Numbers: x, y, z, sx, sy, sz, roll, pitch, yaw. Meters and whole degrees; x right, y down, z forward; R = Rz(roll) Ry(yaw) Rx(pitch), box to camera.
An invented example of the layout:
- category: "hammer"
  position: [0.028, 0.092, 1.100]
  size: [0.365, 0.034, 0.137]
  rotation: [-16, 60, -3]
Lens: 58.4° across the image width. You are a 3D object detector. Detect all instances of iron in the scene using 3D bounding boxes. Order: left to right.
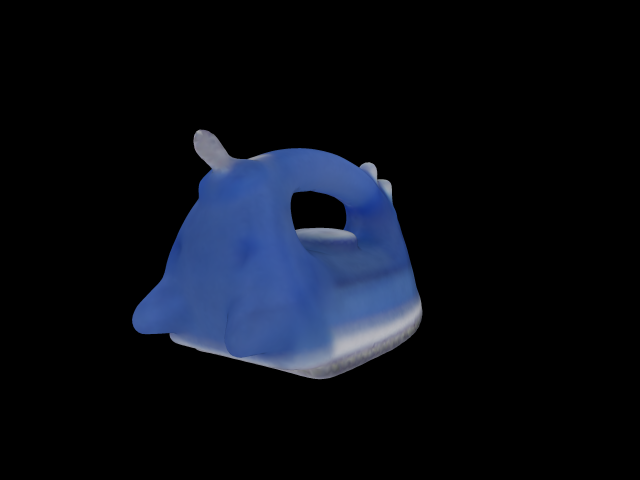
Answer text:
- category: "iron"
  position: [0.004, 0.001, 0.400]
  size: [0.118, 0.141, 0.259]
  rotation: [5, 8, 36]
